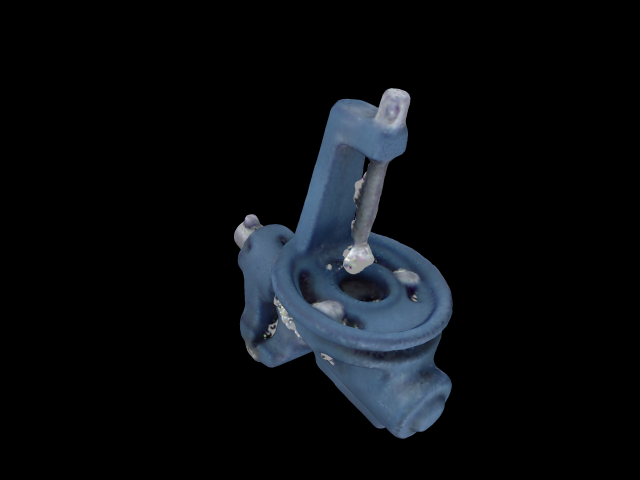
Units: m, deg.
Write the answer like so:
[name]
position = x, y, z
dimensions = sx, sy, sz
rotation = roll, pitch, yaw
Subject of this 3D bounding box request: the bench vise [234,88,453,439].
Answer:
[bench vise]
position = -0.003, 0.005, 0.391
dimensions = 0.206, 0.220, 0.122
rotation = 13, 25, 30
